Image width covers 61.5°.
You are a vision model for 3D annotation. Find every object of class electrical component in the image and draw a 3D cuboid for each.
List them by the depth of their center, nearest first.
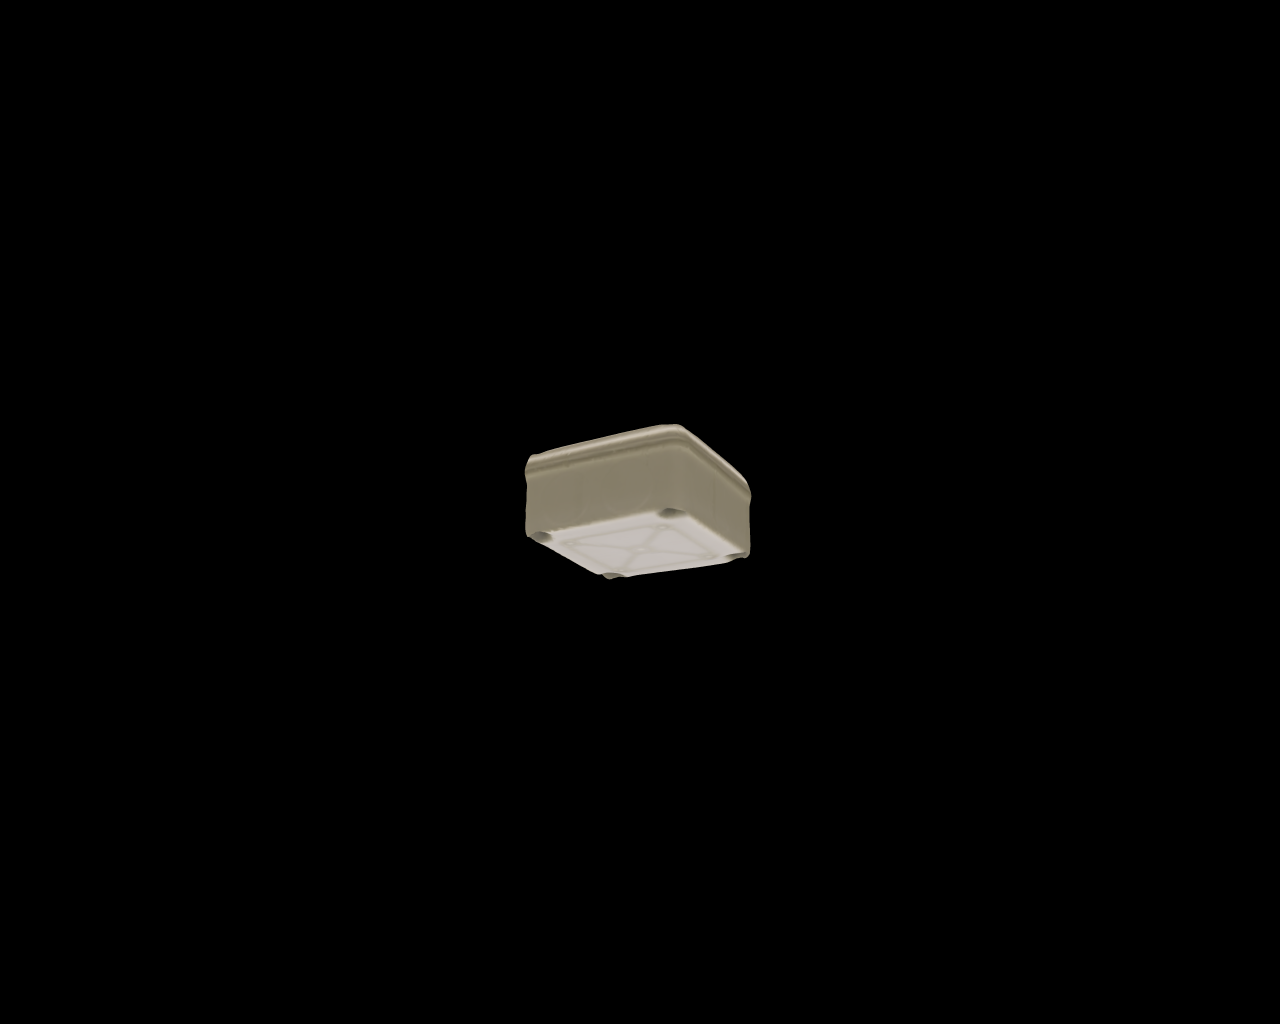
[{"bbox_3d":[0.001,-0.003,0.650,0.108,0.056,0.108,-10,-22,26],"label":"electrical component"}]
